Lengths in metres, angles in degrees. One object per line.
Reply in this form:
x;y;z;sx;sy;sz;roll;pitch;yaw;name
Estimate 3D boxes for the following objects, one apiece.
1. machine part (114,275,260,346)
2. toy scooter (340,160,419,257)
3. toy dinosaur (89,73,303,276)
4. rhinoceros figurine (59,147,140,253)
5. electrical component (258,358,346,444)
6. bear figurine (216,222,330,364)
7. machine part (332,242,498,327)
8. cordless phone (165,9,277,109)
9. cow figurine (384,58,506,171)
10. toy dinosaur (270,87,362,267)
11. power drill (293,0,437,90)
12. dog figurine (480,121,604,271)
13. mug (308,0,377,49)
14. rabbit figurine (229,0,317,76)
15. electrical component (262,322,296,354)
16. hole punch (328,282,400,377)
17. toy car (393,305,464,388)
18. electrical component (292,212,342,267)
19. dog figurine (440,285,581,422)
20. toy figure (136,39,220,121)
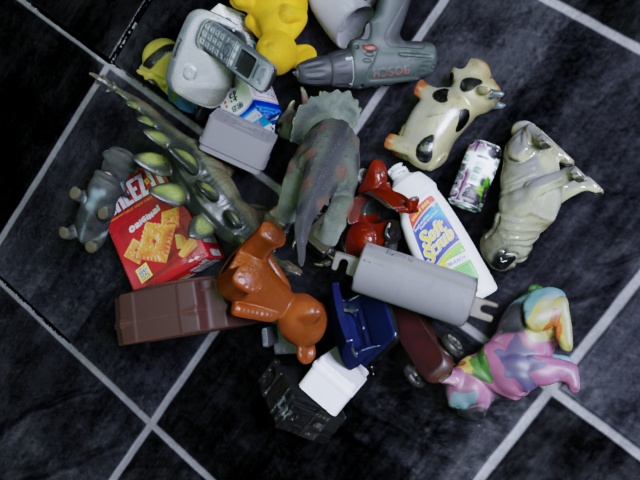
-0.216;0.115;0.889;0.201;0.201;0.087;-12;83;15;machine part
0.097;-0.030;0.839;0.135;0.075;0.183;22;111;50;toy scooter
-0.199;-0.105;0.893;0.471;0.198;0.105;45;105;11;toy dinosaur
-0.371;-0.067;0.922;0.073;0.112;0.190;29;108;1;rhinoceros figurine
-0.024;0.261;0.866;0.058;0.134;0.115;-53;34;10;electrical component
-0.052;0.087;0.790;0.196;0.132;0.120;38;54;-13;bear figurine
0.135;0.063;0.779;0.243;0.079;0.079;19;93;9;machine part
-0.148;-0.261;0.851;0.184;0.088;0.146;42;118;23;cordless phone
0.205;-0.198;0.851;0.127;0.085;0.195;33;94;20;cow figurine
0.006;-0.119;0.795;0.131;0.405;0.192;10;111;-10;toy dinosaur
0.078;-0.338;0.831;0.232;0.086;0.207;0;108;-14;power drill
0.296;-0.066;0.821;0.190;0.121;0.172;-46;42;26;dog figurine
0.036;-0.398;0.909;0.109;0.080;0.107;-46;69;12;mug
-0.075;-0.341;0.896;0.122;0.162;0.173;-9;63;13;rabbit figurine
-0.053;0.149;0.886;0.048;0.119;0.074;-6;83;15;electrical component
0.051;0.133;0.834;0.115;0.092;0.142;120;143;-46;hole punch
0.144;0.136;0.832;0.089;0.053;0.202;-48;38;15;toy car
0.000;-0.002;0.920;0.102;0.045;0.078;35;68;12;electrical component
0.265;0.171;0.807;0.219;0.108;0.191;-9;86;17;dog figurine
-0.251;-0.292;0.982;0.180;0.082;0.089;41;90;17;toy figure
